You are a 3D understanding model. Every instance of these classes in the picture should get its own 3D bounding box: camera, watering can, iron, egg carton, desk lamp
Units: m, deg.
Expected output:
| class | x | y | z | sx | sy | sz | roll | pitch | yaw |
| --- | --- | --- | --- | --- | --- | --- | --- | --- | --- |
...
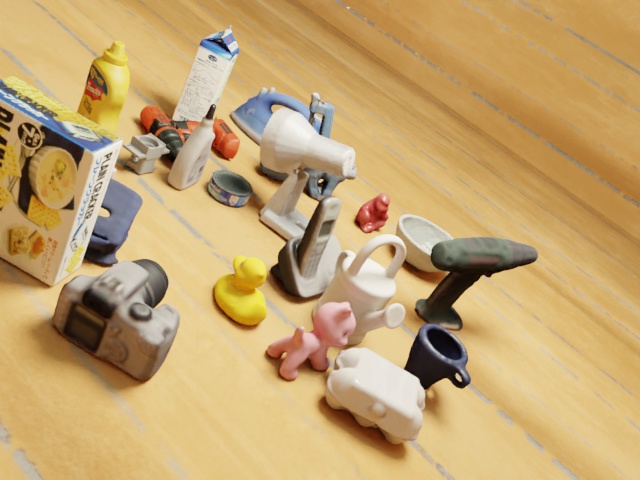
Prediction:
| class | x | y | z | sx | sy | sz | roll | pitch | yaw |
| --- | --- | --- | --- | --- | --- | --- | --- | --- | --- |
| camera | -0.233 | 0.079 | 0.726 | 0.143 | 0.100 | 0.137 | 31 | 28 | 1 |
| watering can | 0.078 | 0.076 | 0.929 | 0.172 | 0.194 | 0.101 | 45 | 31 | 24 |
| iron | -0.096 | -0.299 | 1.417 | 0.258 | 0.141 | 0.119 | 34 | 28 | 7 |
| egg carton | 0.081 | 0.224 | 0.827 | 0.150 | 0.069 | 0.107 | 30 | 28 | -1 |
| desk lamp | -0.036 | -0.122 | 1.115 | 0.203 | 0.213 | 0.118 | 37 | 29 | 11 |

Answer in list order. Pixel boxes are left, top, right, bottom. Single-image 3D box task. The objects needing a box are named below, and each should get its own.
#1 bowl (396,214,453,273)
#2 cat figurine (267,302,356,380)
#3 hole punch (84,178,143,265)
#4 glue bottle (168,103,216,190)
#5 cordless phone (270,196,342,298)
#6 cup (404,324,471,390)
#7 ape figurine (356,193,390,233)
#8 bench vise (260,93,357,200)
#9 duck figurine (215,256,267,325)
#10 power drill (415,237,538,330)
| class | x | y | z | sx | sy | sz | roll | pitch | yaw |
| --- | --- | --- | --- | --- | --- | --- | --- | --- | --- |
| bowl | 0.232 | 0.020 | 1.290 | 0.168 | 0.074 | 0.167 | 23 | 29 | -14 |
| cat figurine | 0.001 | 0.135 | 0.841 | 0.128 | 0.117 | 0.067 | -5 | 44 | -47 |
| hole punch | -0.323 | -0.033 | 0.829 | 0.109 | 0.091 | 0.101 | 24 | 29 | -11 |
| glue bottle | -0.226 | -0.176 | 1.064 | 0.037 | 0.173 | 0.078 | 34 | 28 | 6 |
| cordless phone | 0.009 | 0.004 | 0.988 | 0.094 | 0.185 | 0.148 | 42 | 30 | 20 |
| cup | 0.186 | 0.208 | 0.925 | 0.092 | 0.095 | 0.117 | 3 | 39 | -40 |
| ape figurine | 0.128 | -0.068 | 1.313 | 0.078 | 0.092 | 0.076 | 18 | 31 | -22 |
| bench vise | -0.005 | -0.212 | 1.281 | 0.208 | 0.219 | 0.121 | 10 | 34 | -33 |
| duck figurine | -0.109 | 0.070 | 0.873 | 0.078 | 0.086 | 0.104 | -1 | 41 | -44 |
| power drill | 0.289 | 0.076 | 1.113 | 0.230 | 0.208 | 0.075 | 11 | 34 | -32 |
